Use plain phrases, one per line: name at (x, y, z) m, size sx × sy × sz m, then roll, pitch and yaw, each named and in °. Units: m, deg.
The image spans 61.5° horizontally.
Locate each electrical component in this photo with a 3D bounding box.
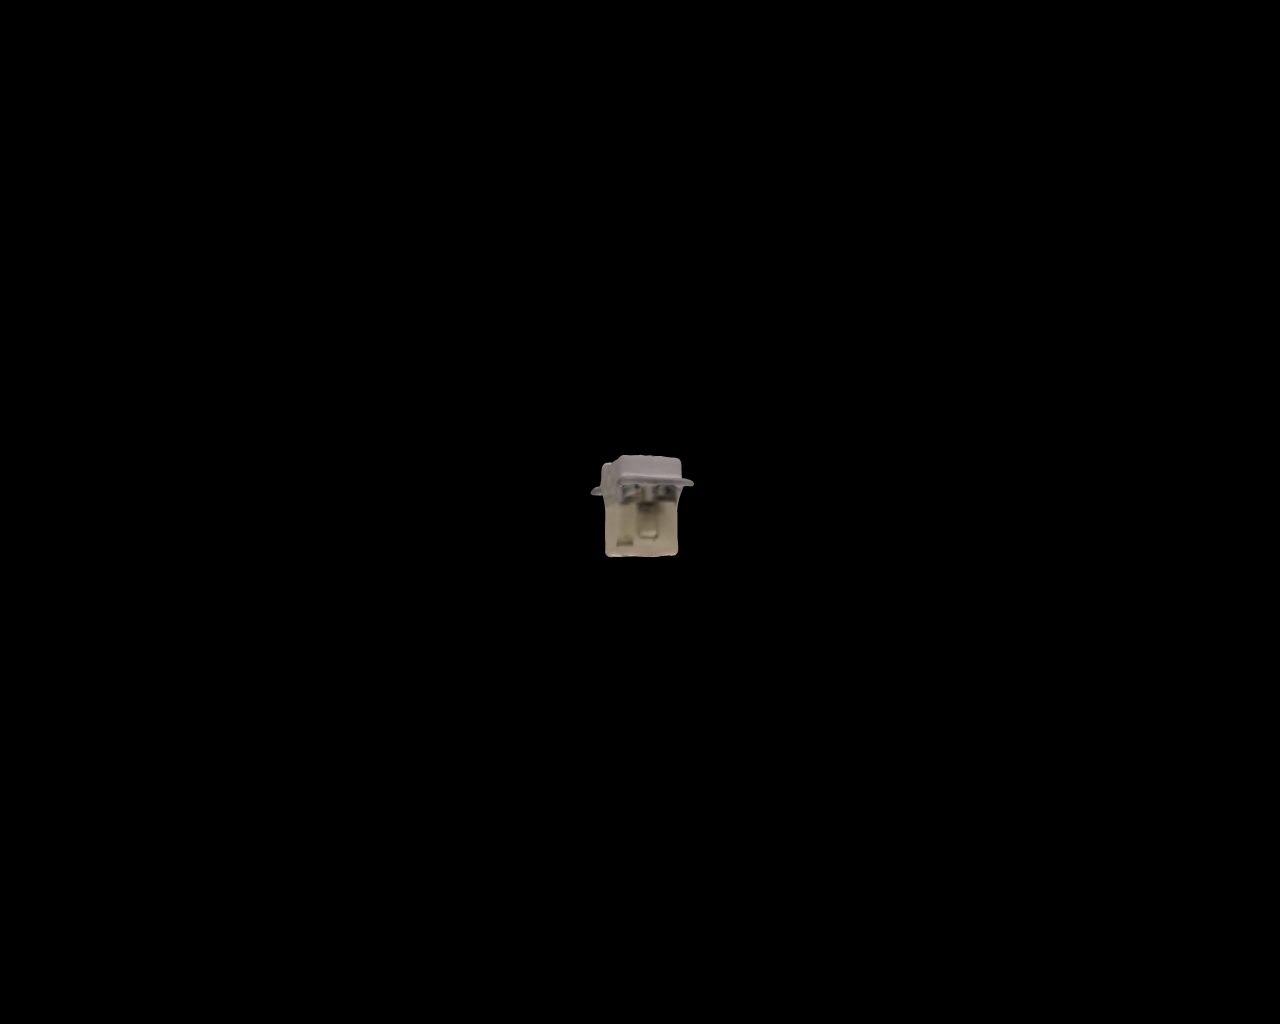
electrical component at (0.001, -0.003, 0.650) m, size 0.042 × 0.063 × 0.081 m, roll 1°, pitch -5°, yaw -15°
